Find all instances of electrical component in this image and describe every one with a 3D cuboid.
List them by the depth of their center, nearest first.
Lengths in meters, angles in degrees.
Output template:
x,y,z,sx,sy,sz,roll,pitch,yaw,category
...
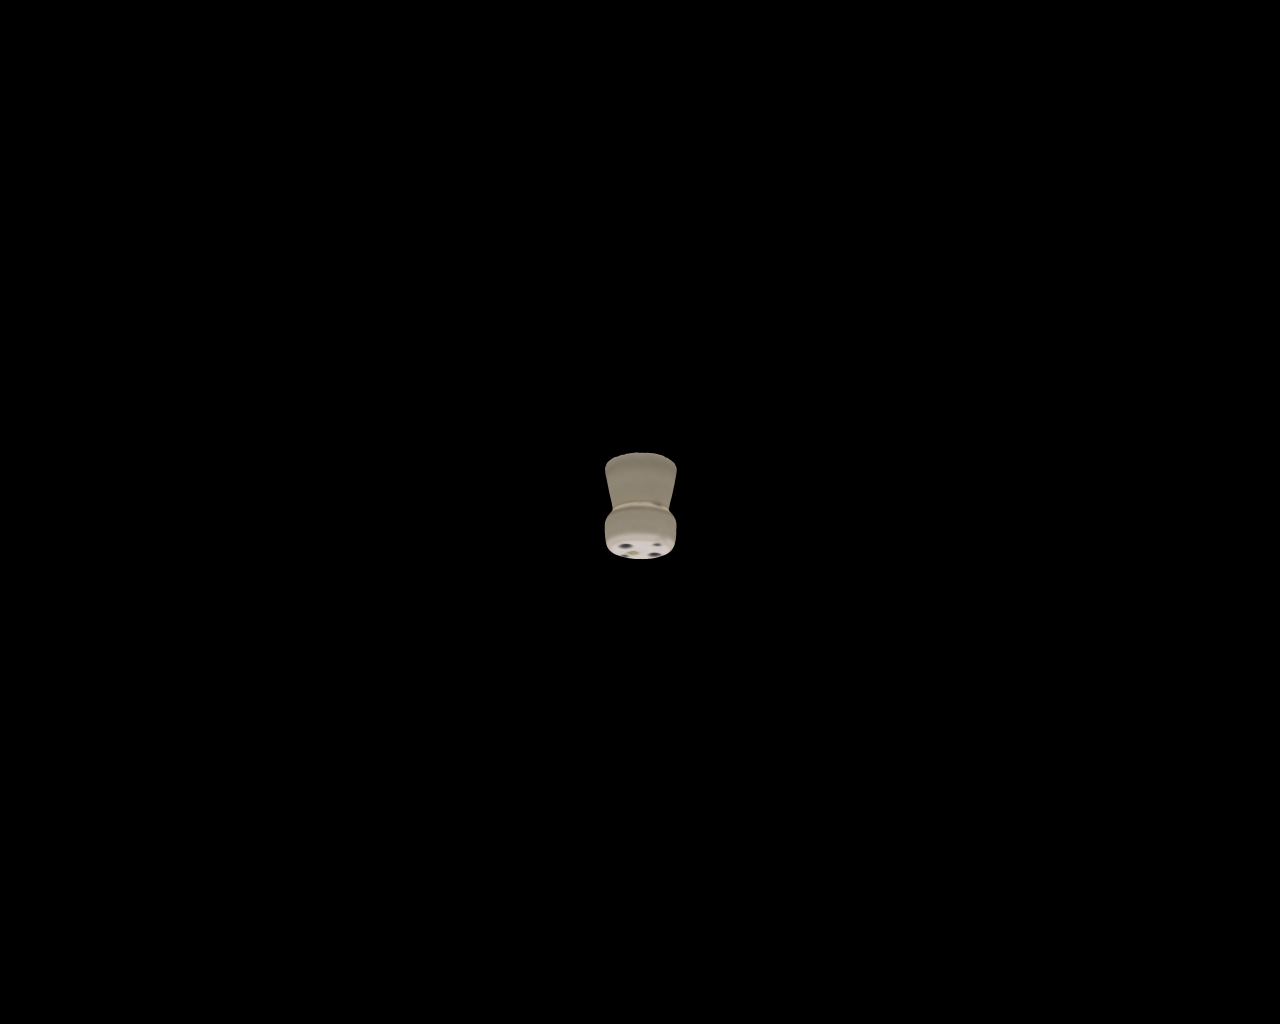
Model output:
x,y,z,sx,sy,sz,roll,pitch,yaw,category
0.001,-0.003,0.650,0.045,0.055,0.044,0,-21,0,electrical component
